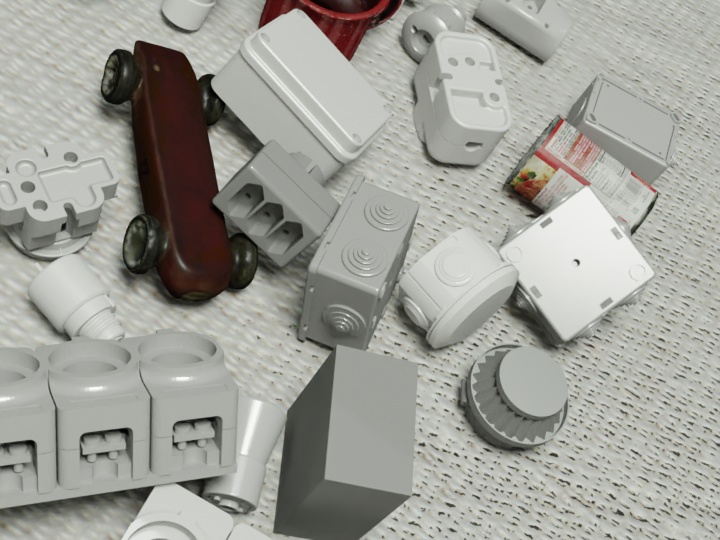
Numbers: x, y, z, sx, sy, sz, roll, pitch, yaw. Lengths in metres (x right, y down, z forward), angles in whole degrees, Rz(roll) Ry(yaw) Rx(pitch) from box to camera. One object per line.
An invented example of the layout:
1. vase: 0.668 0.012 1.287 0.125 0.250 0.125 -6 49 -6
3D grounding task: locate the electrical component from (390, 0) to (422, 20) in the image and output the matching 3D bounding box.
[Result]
1. electrical component: 0.039 -0.252 0.920 0.077 0.047 0.065 14 57 -15

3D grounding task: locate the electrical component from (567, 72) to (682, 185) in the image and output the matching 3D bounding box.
1. electrical component: 0.220 -0.106 0.899 0.096 0.061 0.061 28 55 -5

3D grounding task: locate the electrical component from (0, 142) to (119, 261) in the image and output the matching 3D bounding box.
1. electrical component: -0.199 -0.042 0.694 0.078 0.057 0.058 -19 69 -30

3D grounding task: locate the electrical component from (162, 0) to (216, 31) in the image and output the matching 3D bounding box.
1. electrical component: -0.124 -0.216 0.821 0.044 0.065 0.044 24 40 -22

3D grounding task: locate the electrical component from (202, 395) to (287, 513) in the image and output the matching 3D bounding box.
1. electrical component: -0.073 0.116 0.662 0.044 0.044 0.065 19 61 -11

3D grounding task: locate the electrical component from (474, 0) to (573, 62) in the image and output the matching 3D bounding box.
1. electrical component: 0.151 -0.234 0.957 0.077 0.043 0.079 33 54 -1

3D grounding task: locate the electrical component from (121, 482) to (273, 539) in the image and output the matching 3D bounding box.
1. electrical component: -0.072 0.196 0.601 0.150 0.061 0.089 31 55 -3

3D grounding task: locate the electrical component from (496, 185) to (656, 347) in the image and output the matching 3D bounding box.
1. electrical component: 0.156 -0.003 0.791 0.100 0.048 0.099 -36 84 0

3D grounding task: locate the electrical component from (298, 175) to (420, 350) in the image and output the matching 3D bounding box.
1. electrical component: 0.000 0.000 0.726 0.048 0.099 0.099 21 54 7

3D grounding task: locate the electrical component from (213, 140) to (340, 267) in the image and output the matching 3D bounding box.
1. electrical component: -0.049 -0.054 0.730 0.066 0.047 0.076 44 40 -11

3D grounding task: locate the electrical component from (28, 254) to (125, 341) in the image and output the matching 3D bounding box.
1. electrical component: -0.173 0.026 0.675 0.078 0.040 0.040 47 55 9

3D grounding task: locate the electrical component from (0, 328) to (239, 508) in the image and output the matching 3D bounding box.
1. electrical component: -0.154 0.078 0.612 0.150 0.061 0.089 -4 20 -24

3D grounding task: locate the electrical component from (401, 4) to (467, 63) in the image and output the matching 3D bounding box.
1. electrical component: 0.068 -0.203 0.906 0.048 0.048 0.062 41 48 5

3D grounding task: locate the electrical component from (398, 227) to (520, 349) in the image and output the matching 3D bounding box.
1. electrical component: 0.069 0.013 0.757 0.080 0.080 0.051 -30 70 -33

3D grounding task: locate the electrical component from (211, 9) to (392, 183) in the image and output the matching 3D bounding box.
1. electrical component: -0.040 -0.125 0.783 0.113 0.057 0.078 47 37 -6

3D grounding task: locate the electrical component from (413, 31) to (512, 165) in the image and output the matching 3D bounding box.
1. electrical component: 0.079 -0.134 0.859 0.054 0.059 0.095 3 60 -21
